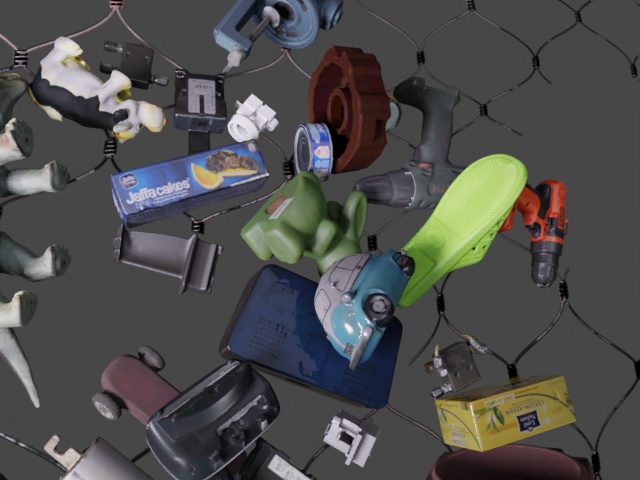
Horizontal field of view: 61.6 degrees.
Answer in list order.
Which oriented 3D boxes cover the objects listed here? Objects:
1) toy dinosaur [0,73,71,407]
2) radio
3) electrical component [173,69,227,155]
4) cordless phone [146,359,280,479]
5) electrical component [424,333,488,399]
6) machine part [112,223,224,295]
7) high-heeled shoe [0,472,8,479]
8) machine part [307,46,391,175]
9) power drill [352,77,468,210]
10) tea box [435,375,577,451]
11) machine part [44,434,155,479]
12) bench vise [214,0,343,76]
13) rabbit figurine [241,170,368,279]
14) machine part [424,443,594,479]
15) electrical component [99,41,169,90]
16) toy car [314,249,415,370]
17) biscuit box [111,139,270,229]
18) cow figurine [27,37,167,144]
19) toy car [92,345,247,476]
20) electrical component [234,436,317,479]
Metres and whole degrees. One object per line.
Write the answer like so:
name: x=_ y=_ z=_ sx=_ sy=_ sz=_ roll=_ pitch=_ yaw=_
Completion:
toy dinosaur: x=-0.400 y=-0.016 z=0.610 sx=0.192 sy=0.131 sz=0.404 roll=2 pitch=86 yaw=8
radio: x=-0.007 y=0.132 z=0.729 sx=0.229 sy=0.073 sz=0.131 roll=24 pitch=69 yaw=-14
electrical component: x=-0.172 y=-0.176 z=0.762 sx=0.075 sy=0.048 sz=0.119 roll=5 pitch=74 yaw=-17
cordless phone: x=-0.096 y=0.245 z=0.621 sx=0.146 sy=0.089 sz=0.184 roll=-32 pitch=94 yaw=-36
electrical component: x=0.203 y=0.184 z=0.802 sx=0.102 sy=0.045 sz=0.078 roll=-15 pitch=80 yaw=-21
machine part: x=-0.203 y=0.023 z=0.707 sx=0.139 sy=0.039 sz=0.084 roll=18 pitch=77 yaw=-16
high-heeled shoe: x=-0.294 y=0.359 z=0.591 sx=0.248 sy=0.086 sz=0.145 roll=36 pitch=36 yaw=-26
machine part: x=0.039 y=-0.183 z=0.771 sx=0.056 sy=0.179 sz=0.179 roll=-7 pitch=79 yaw=-22
power drill: x=0.158 y=-0.148 z=0.851 sx=0.232 sy=0.086 sz=0.207 roll=6 pitch=71 yaw=-19
tea box: x=0.268 y=0.247 z=0.780 sx=0.170 sy=0.098 sz=0.068 roll=-9 pitch=79 yaw=-19
machine part: x=-0.214 y=0.307 z=0.611 sx=0.243 sy=0.079 sz=0.079 roll=41 pitch=68 yaw=-6
bench vise: x=-0.090 y=-0.351 z=0.795 sx=0.223 sy=0.129 sz=0.240 roll=33 pitch=62 yaw=-9
rabbit figurine: x=-0.002 y=-0.002 z=0.760 sx=0.170 sy=0.121 sz=0.159 roll=46 pitch=59 yaw=-23
machine part: x=0.240 y=0.327 z=0.676 sx=0.201 sy=0.201 sz=0.087 roll=4 pitch=79 yaw=-64
electrical component: x=-0.261 y=-0.248 z=0.762 sx=0.094 sy=0.021 sz=0.063 roll=9 pitch=73 yaw=-16
toy car: x=0.048 y=0.069 z=0.673 sx=0.103 sy=0.109 sz=0.162 roll=26 pitch=51 yaw=8
biscuit box: x=-0.174 y=-0.078 z=0.728 sx=0.203 sy=0.063 sz=0.059 roll=-20 pitch=83 yaw=-23
cow figurine: x=-0.292 y=-0.178 z=0.709 sx=0.167 sy=0.068 sz=0.098 roll=33 pitch=74 yaw=-5
toy car: x=-0.179 y=0.218 z=0.658 sx=0.202 sy=0.053 sz=0.089 roll=41 pitch=50 yaw=-6
electrical component: x=-0.067 y=0.333 z=0.665 sx=0.115 sy=0.058 sz=0.134 roll=40 pitch=68 yaw=-4
